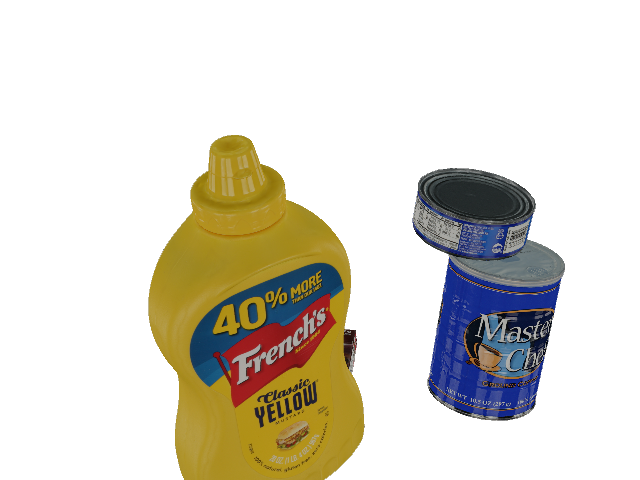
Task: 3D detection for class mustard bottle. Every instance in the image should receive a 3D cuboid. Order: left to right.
[{"bbox_3d":[-0.030,0.038,0.499,0.096,0.192,0.058,-21,38,-21],"label":"mustard bottle"}]

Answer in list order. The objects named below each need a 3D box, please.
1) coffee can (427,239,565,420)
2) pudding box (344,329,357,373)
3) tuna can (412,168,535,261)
[{"bbox_3d":[0.158,0.077,0.971,0.103,0.140,0.103,6,23,-3],"label":"coffee can"},{"bbox_3d":[-0.028,0.105,0.914,0.113,0.039,0.090,6,20,4],"label":"pudding box"},{"bbox_3d":[0.111,-0.019,0.776,0.086,0.034,0.086,6,28,-3],"label":"tuna can"}]
